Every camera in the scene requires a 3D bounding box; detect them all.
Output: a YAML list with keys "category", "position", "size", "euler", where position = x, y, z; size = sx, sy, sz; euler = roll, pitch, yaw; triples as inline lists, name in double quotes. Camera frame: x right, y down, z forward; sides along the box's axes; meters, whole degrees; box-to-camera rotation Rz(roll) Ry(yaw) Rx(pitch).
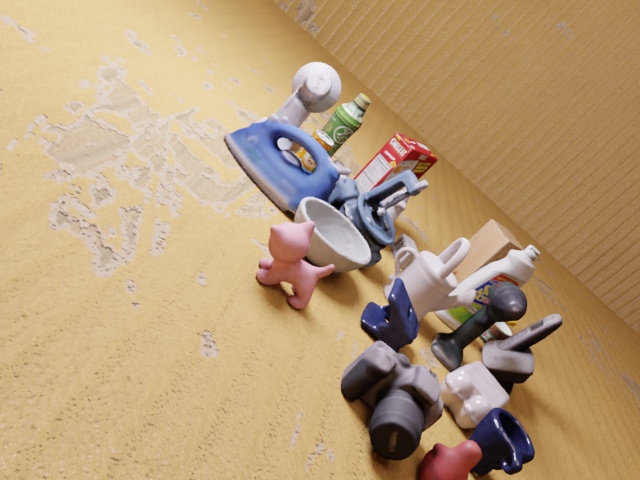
- category: "camera"
  position: [0.105, 0.224, 0.794]
  size: [0.143, 0.100, 0.137]
  euler: [43, 22, 0]

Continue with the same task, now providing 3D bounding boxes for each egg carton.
- category: "egg carton"
  position: [0.275, 0.278, 1.023]
  size: [0.107, 0.069, 0.151]
  euler: [52, 24, 20]

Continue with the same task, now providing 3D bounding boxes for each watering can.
- category: "watering can"
  position: [0.234, 0.074, 1.149]
  size: [0.173, 0.193, 0.101]
  euler: [33, 24, -23]

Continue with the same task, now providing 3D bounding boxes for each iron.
- category: "iron"
  position: [-0.064, -0.166, 1.142]
  size: [0.258, 0.141, 0.119]
  euler: [45, 22, 3]

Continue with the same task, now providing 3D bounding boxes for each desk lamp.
- category: "desk lamp"
  position: [-0.043, -0.315, 1.344]
  size: [0.118, 0.213, 0.203]
  euler: [39, 23, -9]

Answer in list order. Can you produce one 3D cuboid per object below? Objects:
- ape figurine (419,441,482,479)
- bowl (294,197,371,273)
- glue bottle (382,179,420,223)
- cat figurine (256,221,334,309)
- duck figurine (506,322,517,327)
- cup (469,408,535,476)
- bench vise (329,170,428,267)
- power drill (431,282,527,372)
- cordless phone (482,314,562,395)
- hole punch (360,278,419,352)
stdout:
- category: "ape figurine"
  position: [0.185, 0.311, 0.786]
  size: [0.076, 0.092, 0.077]
  euler: [21, 31, -43]
- category: "bowl"
  position: [0.010, 0.004, 1.054]
  size: [0.168, 0.074, 0.167]
  euler: [36, 24, -18]
- category: "glue bottle"
  position: [0.170, -0.076, 1.333]
  size: [0.037, 0.173, 0.078]
  euler: [32, 25, -25]
- category: "cat figurine"
  position: [-0.037, 0.026, 0.881]
  size: [0.128, 0.117, 0.067]
  euler: [37, 23, -15]
- category: "duck figurine"
  position: [0.464, 0.194, 1.464]
  size: [0.078, 0.086, 0.104]
  euler: [30, 26, -30]
- category: "cup"
  position: [0.270, 0.332, 0.887]
  size: [0.092, 0.095, 0.118]
  euler: [40, 23, -9]
- category: "bench vise"
  position: [0.103, -0.082, 1.171]
  size: [0.207, 0.219, 0.122]
  euler: [48, 23, 12]
- category: "power drill"
  position: [0.317, 0.162, 1.115]
  size: [0.075, 0.208, 0.230]
  euler: [46, 22, 6]
- category: "cordless phone"
  position: [0.440, 0.230, 1.231]
  size: [0.094, 0.185, 0.148]
  euler: [43, 22, 0]
- category: "hole punch"
  position: [0.140, 0.134, 1.021]
  size: [0.101, 0.091, 0.109]
  euler: [43, 22, -1]
